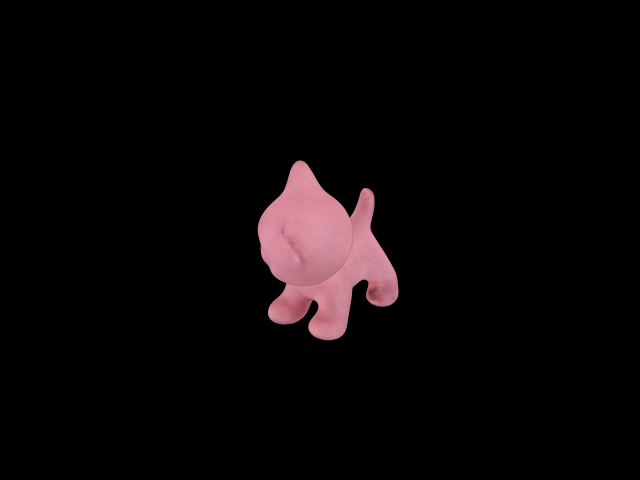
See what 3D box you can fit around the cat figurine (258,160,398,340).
[{"bbox_3d":[0.004,0.001,0.400,0.067,0.118,0.128,16,27,34],"label":"cat figurine"}]
